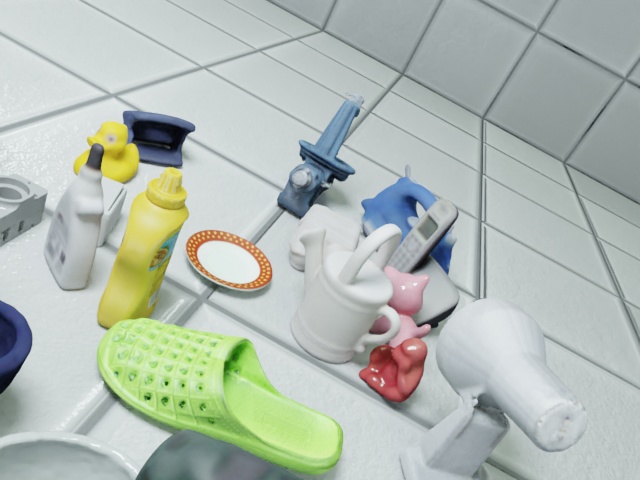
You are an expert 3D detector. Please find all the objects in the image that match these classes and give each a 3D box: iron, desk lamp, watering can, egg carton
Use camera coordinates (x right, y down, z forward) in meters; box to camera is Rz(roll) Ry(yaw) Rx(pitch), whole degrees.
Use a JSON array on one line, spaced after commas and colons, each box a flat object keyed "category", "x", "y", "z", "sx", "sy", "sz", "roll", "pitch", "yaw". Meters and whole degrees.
[{"category": "iron", "x": 0.183, "y": -0.019, "z": 1.046, "sx": 0.119, "sy": 0.141, "sz": 0.257, "roll": 6, "pitch": 36, "yaw": -35}, {"category": "desk lamp", "x": 0.183, "y": 0.196, "z": 0.618, "sx": 0.118, "sy": 0.213, "sz": 0.203, "roll": 19, "pitch": 30, "yaw": -17}, {"category": "watering can", "x": 0.037, "y": 0.054, "z": 0.742, "sx": 0.173, "sy": 0.194, "sz": 0.101, "roll": 31, "pitch": 28, "yaw": 5}, {"category": "egg carton", "x": 0.009, "y": 0.003, "z": 0.930, "sx": 0.107, "sy": 0.069, "sz": 0.150, "roll": 27, "pitch": 28, "yaw": -3}]

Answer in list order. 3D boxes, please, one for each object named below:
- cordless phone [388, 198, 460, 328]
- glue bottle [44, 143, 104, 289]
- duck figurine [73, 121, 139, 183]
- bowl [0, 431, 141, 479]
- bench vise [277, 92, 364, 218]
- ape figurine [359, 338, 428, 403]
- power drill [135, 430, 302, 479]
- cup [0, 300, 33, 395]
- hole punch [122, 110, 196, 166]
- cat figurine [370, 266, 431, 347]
[{"category": "cordless phone", "x": 0.172, "y": 0.037, "z": 0.898, "sx": 0.094, "sy": 0.185, "sz": 0.147, "roll": 4, "pitch": 36, "yaw": -37}, {"category": "glue bottle", "x": -0.265, "y": -0.031, "z": 0.635, "sx": 0.037, "sy": 0.173, "sz": 0.078, "roll": -2, "pitch": 40, "yaw": -43}, {"category": "duck figurine", "x": -0.312, "y": -0.138, "z": 0.859, "sx": 0.077, "sy": 0.086, "sz": 0.105, "roll": 37, "pitch": 29, "yaw": 16}, {"category": "bowl", "x": -0.195, "y": 0.220, "z": 0.390, "sx": 0.168, "sy": 0.074, "sz": 0.167, "roll": 22, "pitch": 29, "yaw": -12}, {"category": "bench vise", "x": 0.019, "y": -0.151, "z": 1.032, "sx": 0.122, "sy": 0.219, "sz": 0.207, "roll": 23, "pitch": 29, "yaw": -10}, {"category": "ape figurine", "x": 0.105, "y": 0.161, "z": 0.734, "sx": 0.076, "sy": 0.092, "sz": 0.077, "roll": 17, "pitch": 30, "yaw": -20}, {"category": "power drill", "x": -0.031, "y": 0.235, "z": 0.369, "sx": 0.229, "sy": 0.208, "sz": 0.076, "roll": 34, "pitch": 29, "yaw": 10}, {"category": "cup", "x": -0.293, "y": 0.113, "z": 0.456, "sx": 0.092, "sy": 0.095, "sz": 0.118, "roll": 25, "pitch": 28, "yaw": -6}, {"category": "hole punch", "x": -0.278, "y": -0.189, "z": 0.968, "sx": 0.109, "sy": 0.091, "sz": 0.101, "roll": 6, "pitch": 35, "yaw": -35}, {"category": "cat figurine", "x": 0.121, "y": 0.101, "z": 0.819, "sx": 0.067, "sy": 0.117, "sz": 0.127, "roll": 13, "pitch": 32, "yaw": -26}]
